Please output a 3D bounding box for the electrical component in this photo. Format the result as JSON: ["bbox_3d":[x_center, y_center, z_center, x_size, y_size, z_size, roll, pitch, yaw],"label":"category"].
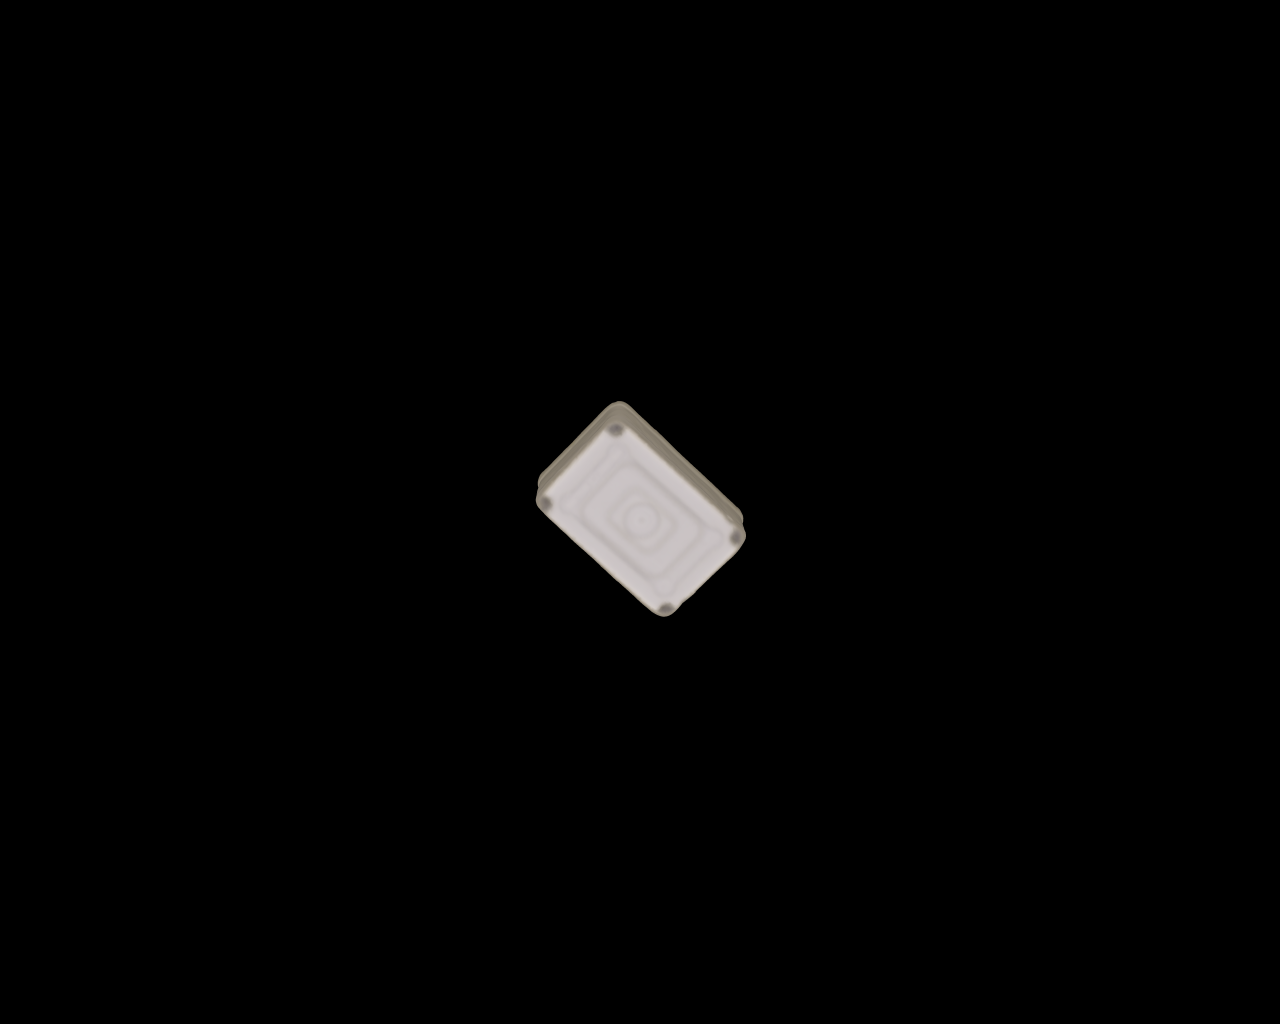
[{"bbox_3d":[0.001,-0.003,0.650,0.113,0.078,0.057,43,12,-11],"label":"electrical component"}]
